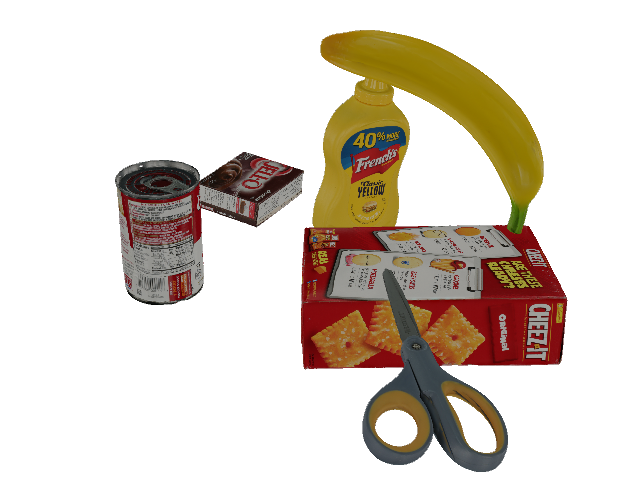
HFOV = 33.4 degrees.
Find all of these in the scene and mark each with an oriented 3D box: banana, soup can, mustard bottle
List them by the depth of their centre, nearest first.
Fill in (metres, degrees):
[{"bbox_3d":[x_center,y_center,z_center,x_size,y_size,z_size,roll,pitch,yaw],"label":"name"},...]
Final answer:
[{"bbox_3d":[0.091,-0.092,0.747,0.198,0.070,0.037,43,9,-1],"label":"banana"},{"bbox_3d":[-0.131,-0.006,0.879,0.068,0.102,0.068,0,28,0],"label":"soup can"},{"bbox_3d":[0.048,-0.095,1.146,0.096,0.192,0.058,-8,33,-25],"label":"mustard bottle"}]

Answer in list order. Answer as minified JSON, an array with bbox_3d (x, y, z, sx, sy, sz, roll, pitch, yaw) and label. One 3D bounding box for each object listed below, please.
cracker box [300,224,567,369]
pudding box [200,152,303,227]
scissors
[{"bbox_3d":[0.090,0.047,0.934,0.213,0.072,0.164,0,22,0],"label":"cracker box"},{"bbox_3d":[-0.086,-0.065,1.322,0.090,0.039,0.113,18,35,23],"label":"pudding box"},{"bbox_3d":[0.049,0.082,0.700,0.096,0.016,0.202,-10,36,-22],"label":"scissors"}]
